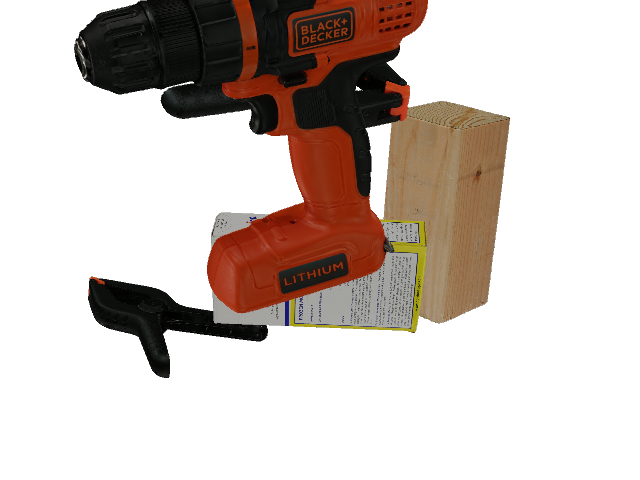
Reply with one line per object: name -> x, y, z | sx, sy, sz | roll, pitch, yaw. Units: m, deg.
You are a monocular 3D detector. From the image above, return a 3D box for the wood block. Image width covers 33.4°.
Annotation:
wood block -> 0.127, -0.031, 1.115 | 0.090, 0.206, 0.090 | 21, 26, 39

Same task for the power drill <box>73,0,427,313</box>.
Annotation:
power drill -> -0.030, -0.053, 0.571 | 0.184, 0.188, 0.057 | -15, 39, -18

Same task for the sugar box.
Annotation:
sugar box -> -0.002, 0.027, 0.899 | 0.176, 0.093, 0.048 | 5, 33, 3

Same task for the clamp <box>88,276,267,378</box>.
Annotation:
clamp -> -0.185, 0.088, 1.158 | 0.210, 0.036, 0.164 | 18, 20, 26

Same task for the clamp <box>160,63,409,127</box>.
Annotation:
clamp -> -0.019, -0.127, 0.763 | 0.171, 0.120, 0.039 | 10, -24, 2
